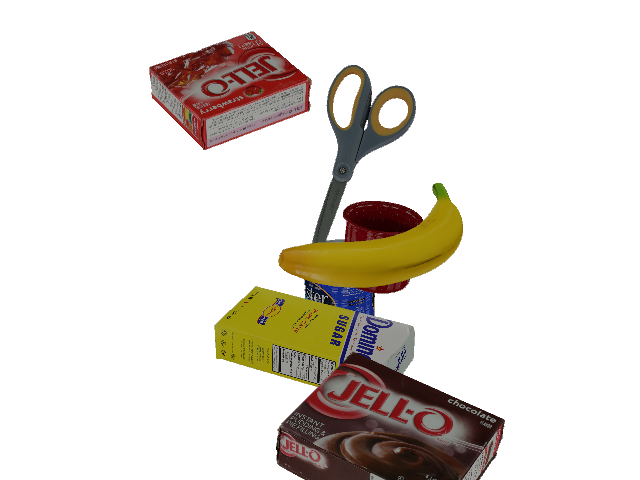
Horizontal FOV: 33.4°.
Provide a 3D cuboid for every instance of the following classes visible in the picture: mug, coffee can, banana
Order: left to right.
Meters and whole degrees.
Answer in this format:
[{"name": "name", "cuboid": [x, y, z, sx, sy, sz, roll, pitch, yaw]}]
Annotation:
[{"name": "coffee can", "cuboid": [0.028, 0.082, 1.520, 0.103, 0.140, 0.103, 0, 22, 0]}, {"name": "mug", "cuboid": [0.080, 0.009, 1.242, 0.117, 0.081, 0.093, 2, 25, -7]}, {"name": "banana", "cuboid": [0.056, 0.006, 0.865, 0.197, 0.037, 0.070, -22, 44, -40]}]

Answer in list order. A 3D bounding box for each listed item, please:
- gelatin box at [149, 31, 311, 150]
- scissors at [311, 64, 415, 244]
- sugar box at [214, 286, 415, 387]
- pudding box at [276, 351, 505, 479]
[{"name": "gelatin box", "cuboid": [-0.062, -0.106, 0.737, 0.089, 0.030, 0.073, -25, 49, -25]}, {"name": "scissors", "cuboid": [0.041, -0.072, 1.030, 0.096, 0.202, 0.016, 2, -12, 5]}, {"name": "sugar box", "cuboid": [-0.005, 0.098, 1.037, 0.176, 0.048, 0.093, 10, 28, 21]}, {"name": "pudding box", "cuboid": [0.043, 0.123, 0.654, 0.114, 0.039, 0.089, 24, 38, 22]}]
